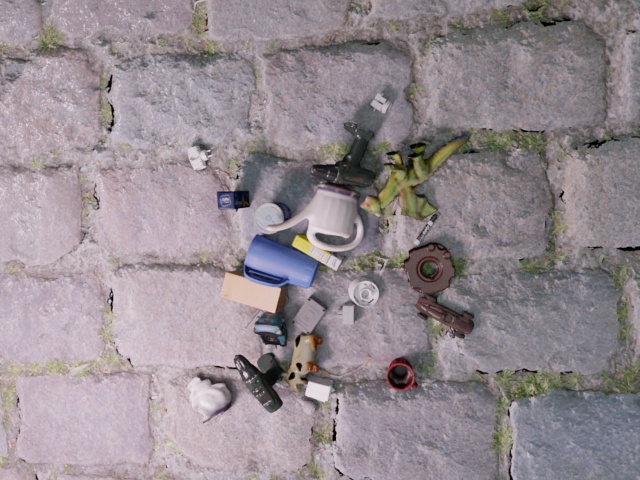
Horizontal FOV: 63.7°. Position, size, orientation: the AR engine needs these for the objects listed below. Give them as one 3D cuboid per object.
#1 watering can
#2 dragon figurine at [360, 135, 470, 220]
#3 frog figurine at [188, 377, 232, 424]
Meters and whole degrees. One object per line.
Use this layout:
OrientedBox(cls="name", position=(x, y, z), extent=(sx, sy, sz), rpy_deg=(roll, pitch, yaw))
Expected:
OrientedBox(cls="watering can", position=(0.005, -0.086, 1.703), extent=(0.346, 0.104, 0.225), rpy_deg=(14, 85, -25))
OrientedBox(cls="dragon figurine", position=(0.327, -0.187, 1.713), extent=(0.411, 0.124, 0.239), rpy_deg=(-16, 110, -6))
OrientedBox(cls="frog figurine", position=(-0.394, 0.550, 1.829), extent=(0.139, 0.120, 0.161), rpy_deg=(-28, 78, -24))
